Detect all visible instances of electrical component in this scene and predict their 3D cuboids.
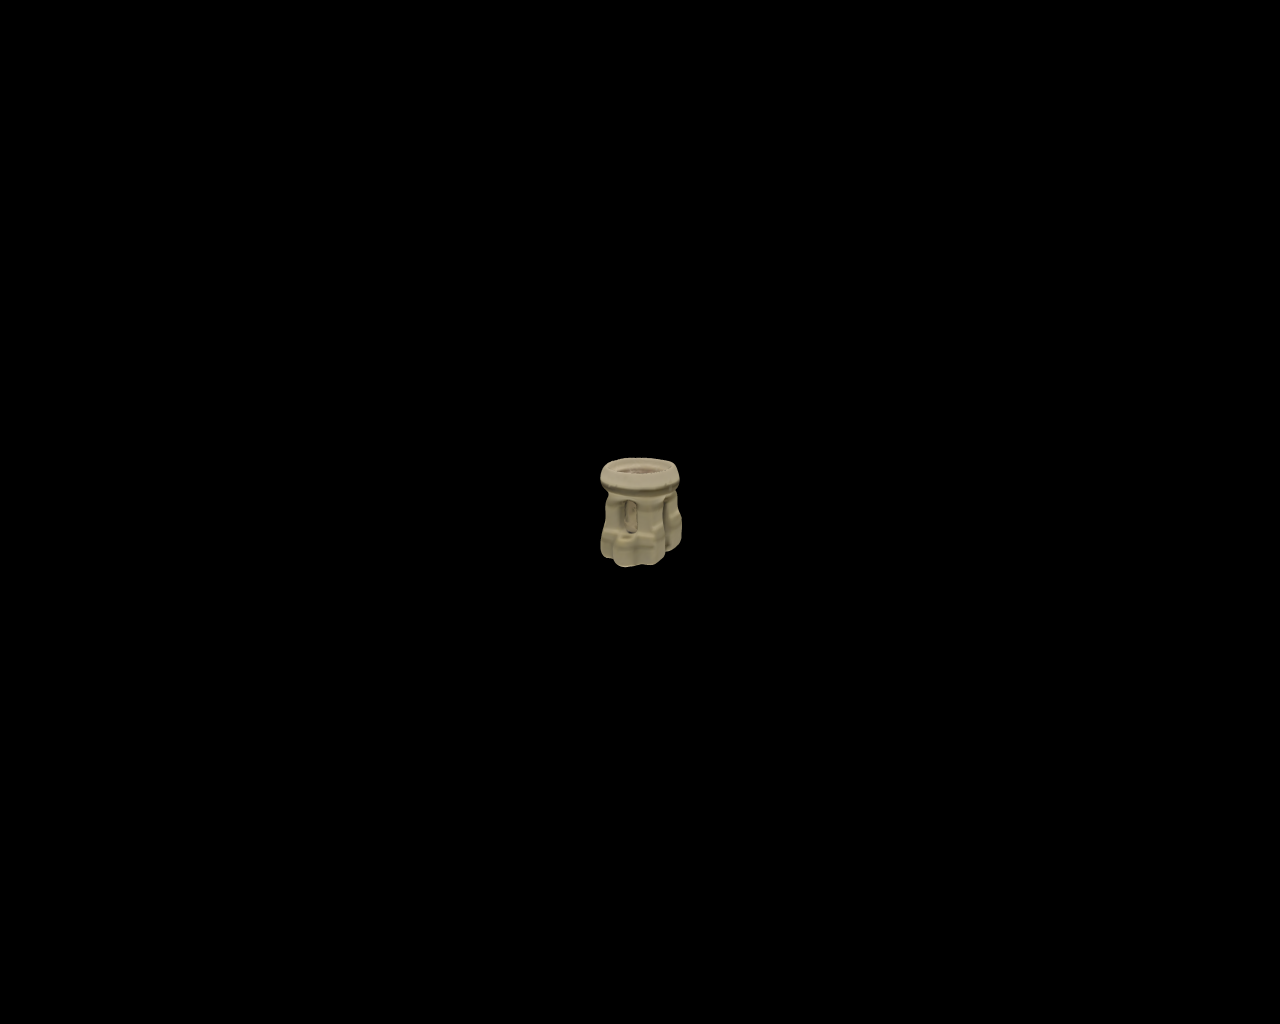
[{"bbox_3d":[0.001,-0.003,0.650,0.048,0.055,0.066,8,20,22],"label":"electrical component"}]
